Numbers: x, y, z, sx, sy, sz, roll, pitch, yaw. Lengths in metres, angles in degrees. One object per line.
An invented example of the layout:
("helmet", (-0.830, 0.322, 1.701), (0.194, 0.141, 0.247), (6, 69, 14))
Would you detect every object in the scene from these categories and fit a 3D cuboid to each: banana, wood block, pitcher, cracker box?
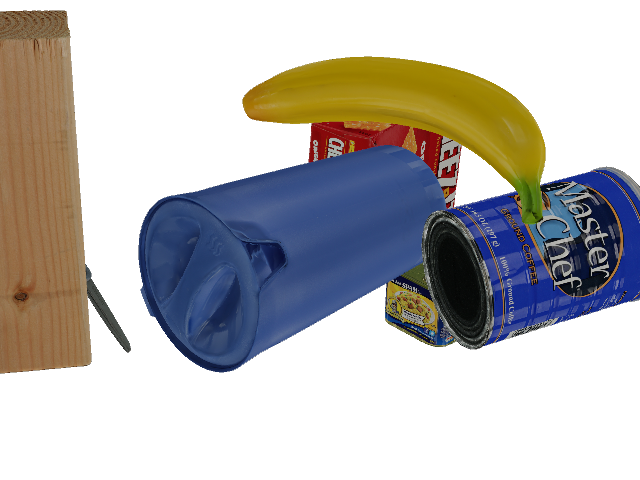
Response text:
("banana", (0.048, -0.072, 0.603), (0.198, 0.069, 0.037), (22, -31, 29))
("wood block", (-0.194, -0.030, 0.656), (0.090, 0.206, 0.090), (-4, 23, -13))
("pitcher", (-0.019, 0.003, 0.849), (0.149, 0.145, 0.242), (34, 37, 32))
("cracker box", (0.067, -0.061, 1.044), (0.072, 0.164, 0.213), (19, 30, 26))

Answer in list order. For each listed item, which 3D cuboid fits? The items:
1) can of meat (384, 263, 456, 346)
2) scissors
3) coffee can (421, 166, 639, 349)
("can of meat", (0.123, 0.068, 1.259), (0.057, 0.084, 0.102), (-25, 38, -38))
("scissors", (-0.250, 0.018, 1.126), (0.016, 0.201, 0.096), (-26, 24, 29))
("coffee can", (0.159, 0.012, 0.774), (0.140, 0.103, 0.103), (-15, 4, -17))
